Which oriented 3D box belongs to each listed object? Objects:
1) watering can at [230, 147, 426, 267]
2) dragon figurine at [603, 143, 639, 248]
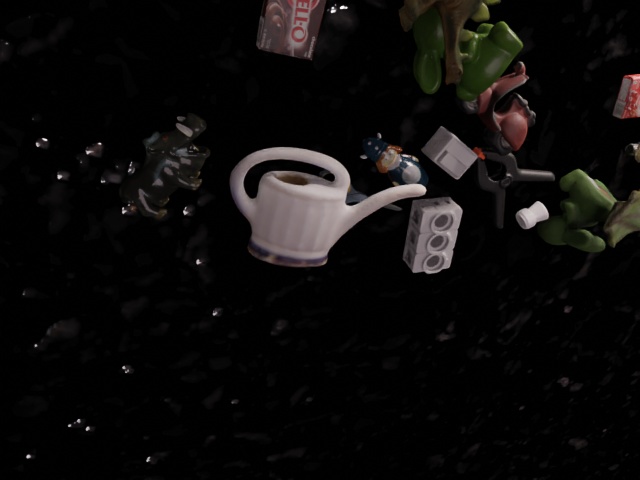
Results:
[{"bbox_3d":[0.003,-0.047,0.941,0.347,0.106,0.220,12,116,-7],"label":"watering can"},{"bbox_3d":[0.699,-0.052,1.067,0.243,0.125,0.402,-12,119,0],"label":"dragon figurine"}]
